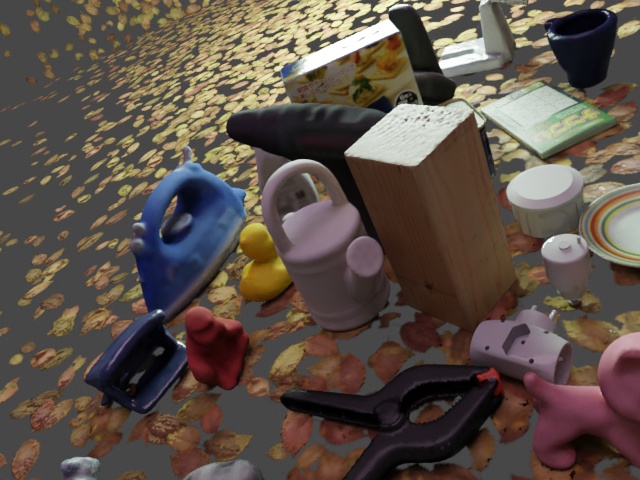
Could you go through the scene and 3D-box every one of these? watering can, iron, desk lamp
[{"bbox_3d":[0.007,0.001,0.620,0.172,0.194,0.101,6,46,38],"label":"watering can"},{"bbox_3d":[-0.209,-0.015,0.829,0.118,0.142,0.258,-6,39,27],"label":"iron"},{"bbox_3d":[0.274,-0.401,0.959,0.202,0.214,0.118,-4,40,29],"label":"desk lamp"}]

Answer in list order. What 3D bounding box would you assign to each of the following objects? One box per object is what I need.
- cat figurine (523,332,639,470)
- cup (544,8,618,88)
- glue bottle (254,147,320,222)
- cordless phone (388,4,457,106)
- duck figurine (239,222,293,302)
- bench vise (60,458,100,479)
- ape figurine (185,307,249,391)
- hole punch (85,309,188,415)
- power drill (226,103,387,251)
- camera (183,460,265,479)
[{"bbox_3d":[0.212,0.108,0.413,0.127,0.118,0.067,-9,38,23],"label":"cat figurine"},{"bbox_3d":[0.374,-0.275,0.833,0.092,0.095,0.117,-31,35,-7],"label":"cup"},{"bbox_3d":[-0.065,-0.107,0.828,0.078,0.173,0.037,-18,35,12],"label":"glue bottle"},{"bbox_3d":[0.132,-0.295,0.937,0.147,0.185,0.094,11,49,42],"label":"cordless phone"},{"bbox_3d":[-0.077,0.021,0.745,0.077,0.086,0.105,1,43,34],"label":"duck figurine"},{"bbox_3d":[-0.242,0.254,0.426,0.121,0.220,0.207,-24,34,3],"label":"bench vise"},{"bbox_3d":[-0.123,0.114,0.647,0.078,0.092,0.075,-38,36,-17],"label":"ape figurine"},{"bbox_3d":[-0.226,0.139,0.682,0.100,0.091,0.109,5,45,37],"label":"hole punch"},{"bbox_3d":[0.013,-0.077,0.707,0.228,0.209,0.076,-2,41,31],"label":"power drill"},{"bbox_3d":[-0.111,0.254,0.447,0.136,0.101,0.143,-17,35,14],"label":"camera"}]
